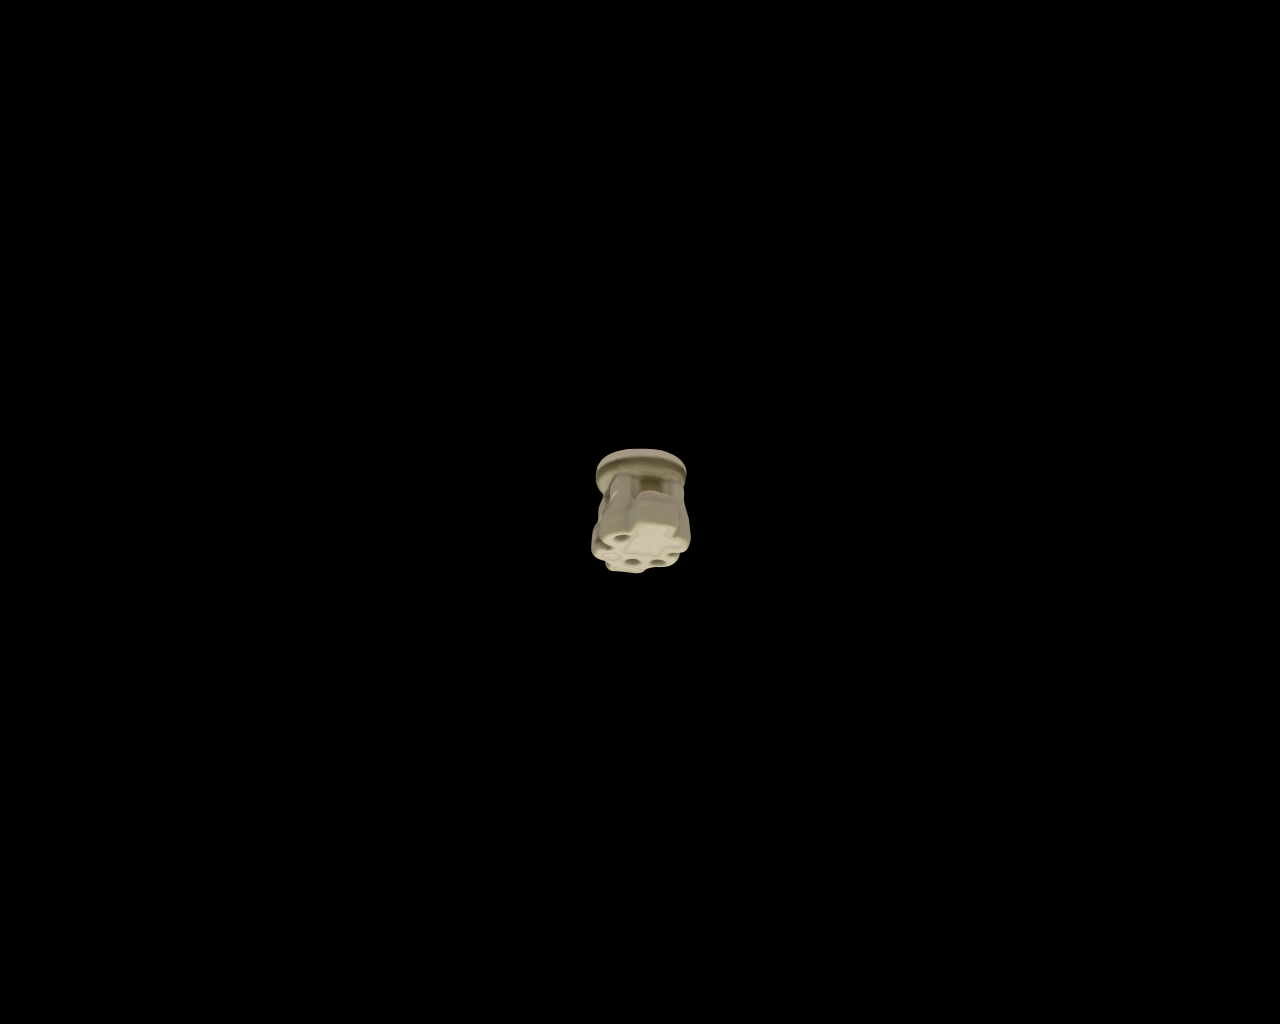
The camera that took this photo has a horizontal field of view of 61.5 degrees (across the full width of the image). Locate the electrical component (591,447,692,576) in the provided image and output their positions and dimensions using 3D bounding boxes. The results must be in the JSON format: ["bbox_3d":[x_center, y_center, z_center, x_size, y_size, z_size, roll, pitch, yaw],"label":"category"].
[{"bbox_3d":[0.001,-0.003,0.650,0.058,0.057,0.078,7,-27,-14],"label":"electrical component"}]
